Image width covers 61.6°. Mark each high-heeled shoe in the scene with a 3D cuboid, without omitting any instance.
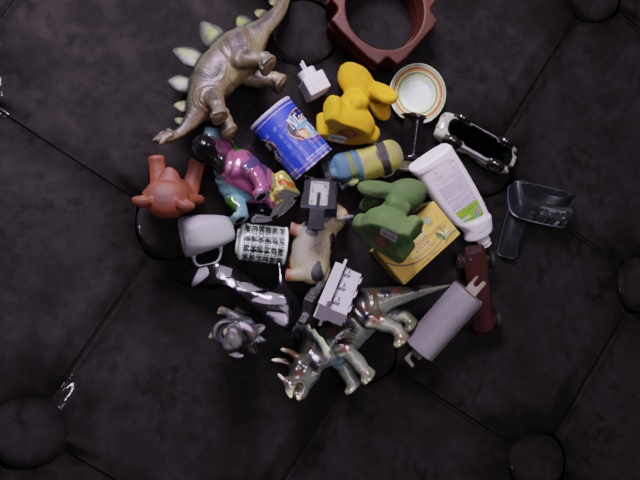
[{"bbox_3d":[-0.165,0.121,1.072,0.249,0.086,0.145,-6,74,6],"label":"high-heeled shoe"}]

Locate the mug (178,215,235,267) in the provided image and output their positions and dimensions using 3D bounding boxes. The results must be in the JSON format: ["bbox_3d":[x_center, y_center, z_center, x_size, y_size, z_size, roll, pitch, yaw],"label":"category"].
[{"bbox_3d":[-0.226,-0.004,1.089,0.107,0.081,0.109,-13,88,-18],"label":"mug"}]

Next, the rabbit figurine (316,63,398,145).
[{"bbox_3d":[0.078,-0.293,1.123,0.162,0.122,0.173,5,71,-3],"label":"rabbit figurine"}]

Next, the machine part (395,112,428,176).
[{"bbox_3d":[0.202,-0.208,1.174,0.084,0.039,0.138,0,107,-1],"label":"machine part"}]

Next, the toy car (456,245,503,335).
[{"bbox_3d":[0.355,0.111,1.203,0.089,0.053,0.202,-7,90,11],"label":"toy car"}]

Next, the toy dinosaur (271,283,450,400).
[{"bbox_3d":[0.075,0.179,1.127,0.192,0.131,0.405,44,73,4],"label":"toy dinosaur"}]

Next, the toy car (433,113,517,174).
[{"bbox_3d":[0.349,-0.216,1.198,0.202,0.056,0.073,26,80,-10],"label":"toy car"}]

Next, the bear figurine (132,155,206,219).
[{"bbox_3d":[-0.285,-0.104,1.019,0.120,0.196,0.132,4,89,-7],"label":"bear figurine"}]

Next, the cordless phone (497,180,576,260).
[{"bbox_3d":[0.486,-0.035,1.221,0.147,0.089,0.184,11,100,-10],"label":"cordless phone"}]

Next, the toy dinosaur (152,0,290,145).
[{"bbox_3d":[-0.169,-0.352,1.054,0.199,0.105,0.471,34,69,17],"label":"toy dinosaur"}]

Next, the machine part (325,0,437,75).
[{"bbox_3d":[0.127,-0.473,1.142,0.201,0.087,0.201,41,84,-6],"label":"machine part"}]

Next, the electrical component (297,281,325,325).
[{"bbox_3d":[-0.018,0.127,1.081,0.021,0.094,0.063,22,130,17],"label":"electrical component"}]

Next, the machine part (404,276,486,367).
[{"bbox_3d":[0.266,0.174,1.157,0.079,0.079,0.243,37,101,-8],"label":"machine part"}]

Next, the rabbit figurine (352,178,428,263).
[{"bbox_3d":[0.150,-0.060,1.104,0.159,0.121,0.170,22,57,21],"label":"rabbit figurine"}]

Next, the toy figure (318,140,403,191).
[{"bbox_3d":[0.089,-0.157,1.136,0.180,0.089,0.082,-14,99,-12],"label":"toy figure"}]

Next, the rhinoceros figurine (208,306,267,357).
[{"bbox_3d":[-0.156,0.182,1.052,0.112,0.190,0.073,23,90,9],"label":"rhinoceros figurine"}]

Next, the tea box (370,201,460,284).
[{"bbox_3d":[0.205,0.006,1.168,0.169,0.068,0.098,-43,97,-6],"label":"tea box"}]

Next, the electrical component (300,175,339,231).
[{"bbox_3d":[-0.001,-0.069,1.073,0.075,0.047,0.119,0,72,5],"label":"electrical component"}]

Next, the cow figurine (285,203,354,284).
[{"bbox_3d":[-0.002,-0.003,1.125,0.127,0.085,0.194,8,88,-5],"label":"cow figurine"}]

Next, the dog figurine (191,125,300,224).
[{"bbox_3d":[-0.160,-0.148,1.087,0.108,0.191,0.219,-43,70,31],"label":"dog figurine"}]
